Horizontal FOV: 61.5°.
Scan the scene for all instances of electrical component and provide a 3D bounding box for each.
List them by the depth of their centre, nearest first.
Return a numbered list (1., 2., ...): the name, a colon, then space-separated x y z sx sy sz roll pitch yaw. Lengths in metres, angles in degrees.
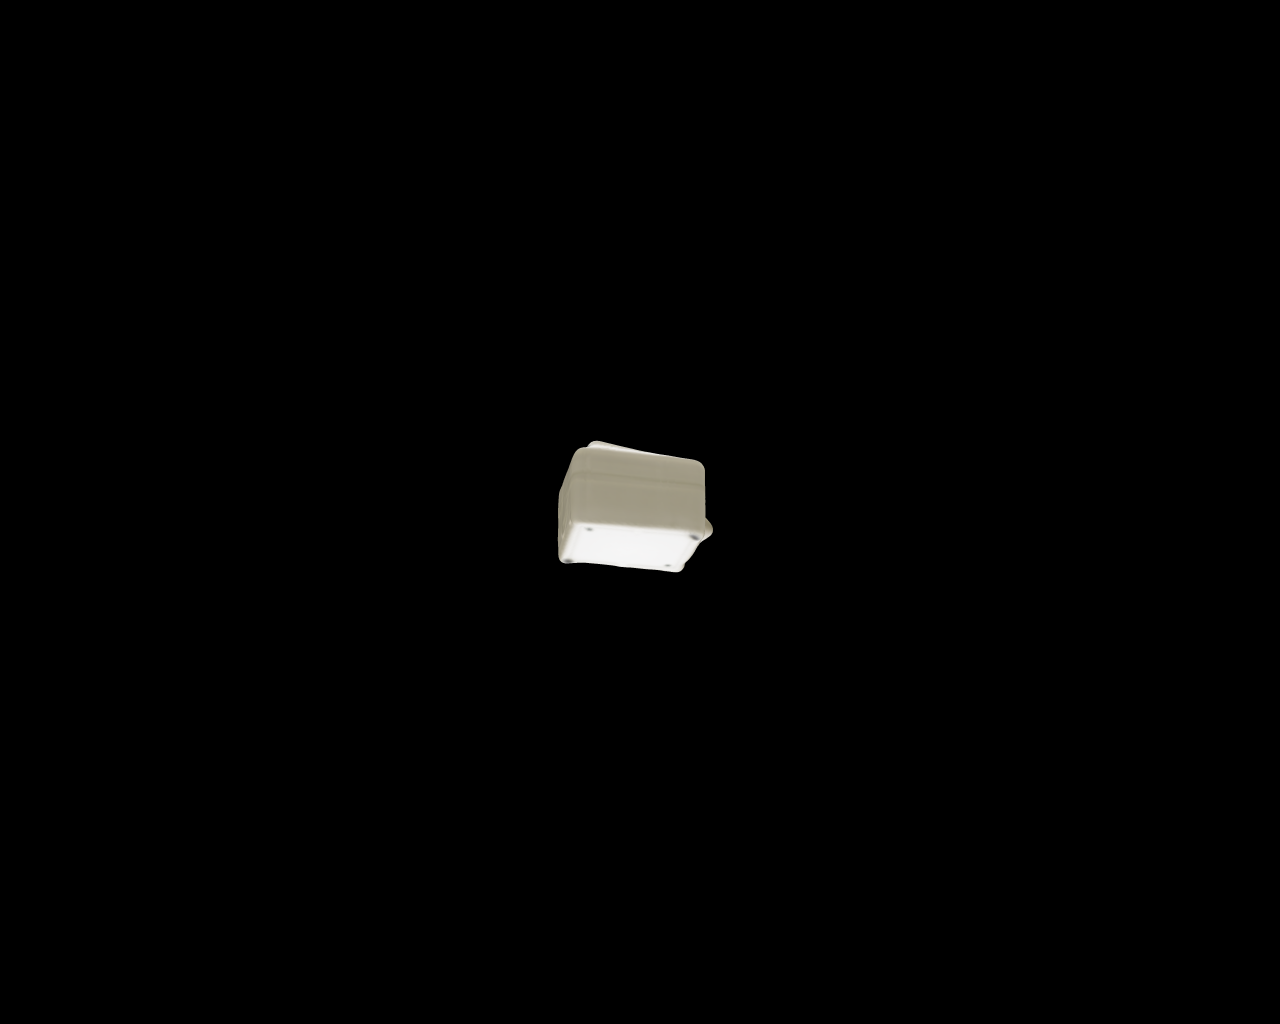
1. electrical component: 0.001 -0.003 0.650 0.096 0.061 0.061 6 -28 -12
